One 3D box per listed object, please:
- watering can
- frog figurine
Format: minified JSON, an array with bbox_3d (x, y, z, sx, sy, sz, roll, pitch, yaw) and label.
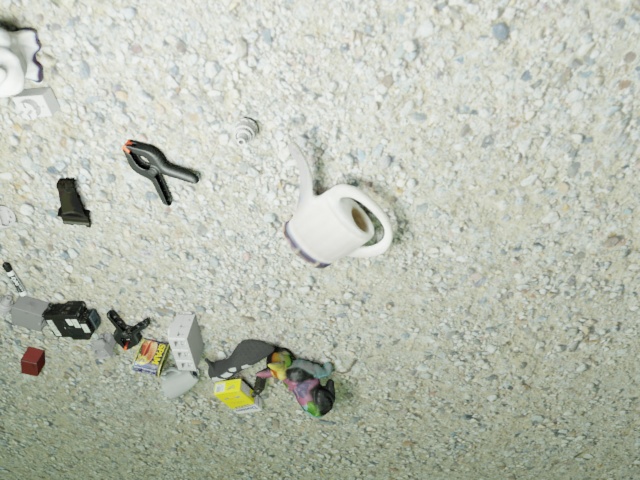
[{"bbox_3d":[0.003,-0.057,1.137,0.344,0.106,0.221,39,124,-25],"label":"watering can"},{"bbox_3d":[-0.589,-0.316,0.940,0.122,0.163,0.135,31,127,-18],"label":"frog figurine"}]
